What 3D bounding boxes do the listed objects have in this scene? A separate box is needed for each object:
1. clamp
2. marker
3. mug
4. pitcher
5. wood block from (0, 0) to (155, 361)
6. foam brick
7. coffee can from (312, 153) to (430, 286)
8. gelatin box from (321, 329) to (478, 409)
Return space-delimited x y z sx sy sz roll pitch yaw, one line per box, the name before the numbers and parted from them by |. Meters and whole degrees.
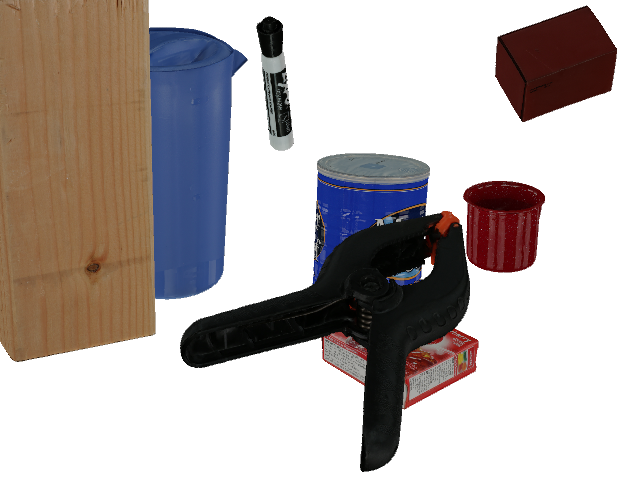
clamp | 0.029 0.043 0.537 0.171 0.039 0.120 -33 57 -32
marker | -0.034 -0.117 0.804 0.020 0.020 0.121 0 -41 4
mug | 0.220 -0.019 1.250 0.093 0.081 0.117 20 33 38
pitcher | -0.156 -0.069 1.002 0.149 0.243 0.144 9 28 13
wood block | -0.154 -0.046 0.623 0.090 0.206 0.090 -10 25 -28
foam brick | 0.183 -0.138 0.832 0.078 0.051 0.053 -19 -31 -5
coffee can | 0.045 -0.002 0.984 0.103 0.140 0.103 2 16 -1
gelatin box | 0.055 0.077 0.761 0.073 0.030 0.089 -20 32 -36
